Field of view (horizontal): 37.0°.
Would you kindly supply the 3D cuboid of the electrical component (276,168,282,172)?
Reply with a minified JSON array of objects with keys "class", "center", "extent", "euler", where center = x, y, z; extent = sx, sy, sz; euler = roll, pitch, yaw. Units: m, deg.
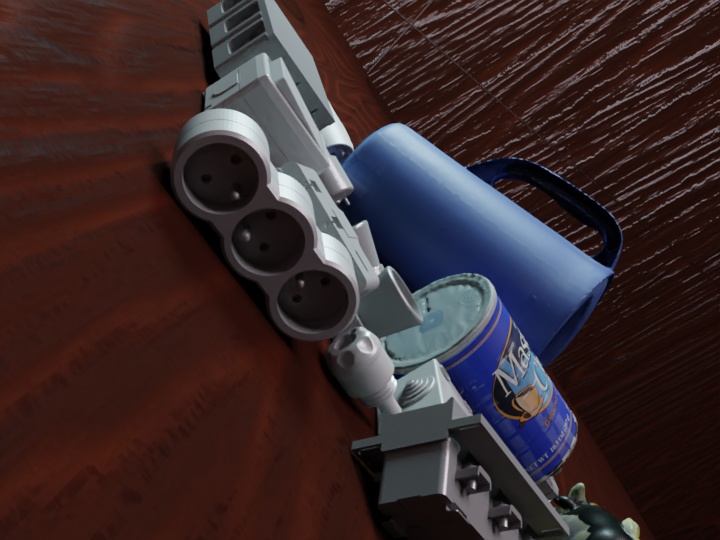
[{"class":"electrical component","center":[-0.046,-0.044,0.723],"extent":[0.078,0.040,0.040],"euler":[49,13,-47]}]

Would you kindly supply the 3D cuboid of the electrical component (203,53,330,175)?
[{"class":"electrical component","center":[-0.059,-0.096,0.757],"extent":[0.096,0.061,0.061],"euler":[54,10,-26]}]

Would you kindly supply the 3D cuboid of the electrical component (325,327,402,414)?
[{"class":"electrical component","center":[0.006,0.066,0.657],"extent":[0.061,0.035,0.035],"euler":[58,8,-24]}]

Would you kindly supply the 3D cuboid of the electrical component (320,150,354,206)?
[{"class":"electrical component","center":[-0.038,-0.085,0.906],"extent":[0.078,0.040,0.040],"euler":[60,9,8]}]

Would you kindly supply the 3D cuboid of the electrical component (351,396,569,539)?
[{"class":"electrical component","center":[0.058,0.135,0.604],"extent":[0.121,0.079,0.063],"euler":[52,33,-36]}]

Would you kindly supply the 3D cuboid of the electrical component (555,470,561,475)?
[{"class":"electrical component","center":[0.163,0.167,1.082],"extent":[0.099,0.064,0.099],"euler":[56,9,-14]}]

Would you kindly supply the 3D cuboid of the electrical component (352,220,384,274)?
[{"class":"electrical component","center":[0.000,0.000,0.830],"extent":[0.065,0.044,0.044],"euler":[63,8,-4]}]

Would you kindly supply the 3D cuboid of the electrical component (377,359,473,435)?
[{"class":"electrical component","center":[0.054,0.115,0.709],"extent":[0.099,0.048,0.099],"euler":[56,9,-13]}]

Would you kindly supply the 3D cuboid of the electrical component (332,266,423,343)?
[{"class":"electrical component","center":[0.008,0.030,0.718],"extent":[0.045,0.055,0.045],"euler":[56,9,-13]}]

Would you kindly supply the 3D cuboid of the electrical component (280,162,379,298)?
[{"class":"electrical component","center":[-0.032,-0.016,0.669],"extent":[0.089,0.050,0.056],"euler":[59,9,5]}]

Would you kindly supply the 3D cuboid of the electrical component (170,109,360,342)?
[{"class":"electrical component","center":[-0.052,-0.030,0.602],"extent":[0.138,0.052,0.073],"euler":[55,10,-24]}]

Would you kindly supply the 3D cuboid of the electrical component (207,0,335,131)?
[{"class":"electrical component","center":[-0.079,-0.167,0.884],"extent":[0.089,0.062,0.150],"euler":[53,10,-31]}]

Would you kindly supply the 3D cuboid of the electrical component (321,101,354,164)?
[{"class":"electrical component","center":[-0.031,-0.126,1.069],"extent":[0.079,0.043,0.077],"euler":[46,15,-54]}]

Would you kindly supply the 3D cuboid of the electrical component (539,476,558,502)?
[{"class":"electrical component","center":[0.133,0.176,0.933],"extent":[0.080,0.051,0.080],"euler":[56,9,-14]}]
